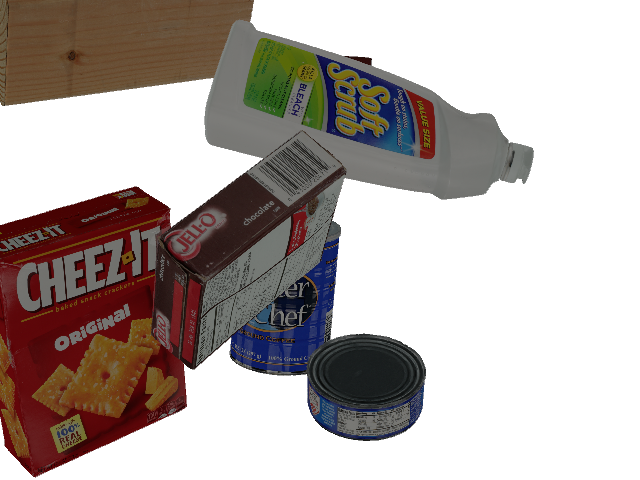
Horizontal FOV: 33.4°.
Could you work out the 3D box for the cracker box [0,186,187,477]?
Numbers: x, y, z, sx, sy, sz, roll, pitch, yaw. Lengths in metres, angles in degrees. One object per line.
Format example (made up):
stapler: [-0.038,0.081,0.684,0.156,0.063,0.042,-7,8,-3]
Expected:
cracker box: [-0.207,0.079,0.943,0.163,0.214,0.072,-20,32,-34]

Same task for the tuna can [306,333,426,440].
tuna can: [0.033,0.106,0.772,0.086,0.034,0.086,0,30,0]

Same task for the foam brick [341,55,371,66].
foam brick: [0.011,-0.176,1.164,0.078,0.051,0.053,0,11,-16]

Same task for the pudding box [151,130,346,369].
pudding box: [-0.040,0.006,0.577,0.113,0.039,0.090,-38,-21,-32]

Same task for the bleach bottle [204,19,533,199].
bleach bottle: [0.042,-0.094,0.836,0.251,0.102,0.068,14,-25,2]

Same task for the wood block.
wood block: [-0.166,-0.179,0.849,0.205,0.091,0.090,-14,45,-33]

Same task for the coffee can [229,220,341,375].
coffee can: [-0.036,0.050,1.065,0.103,0.140,0.103,4,15,-1]
